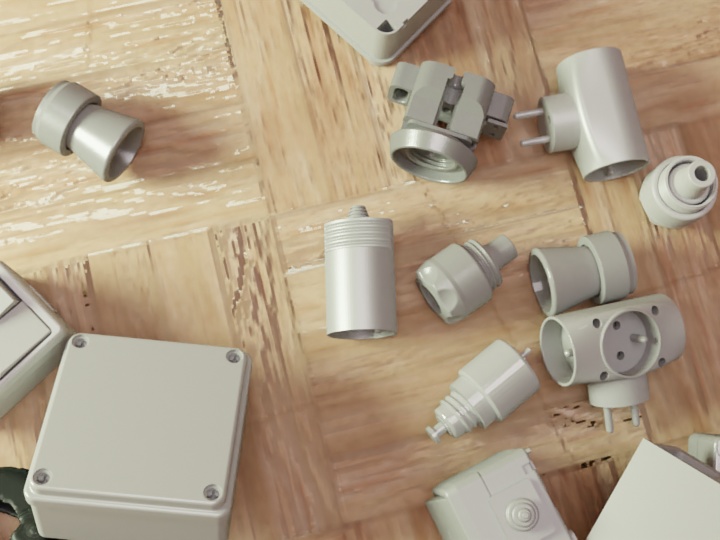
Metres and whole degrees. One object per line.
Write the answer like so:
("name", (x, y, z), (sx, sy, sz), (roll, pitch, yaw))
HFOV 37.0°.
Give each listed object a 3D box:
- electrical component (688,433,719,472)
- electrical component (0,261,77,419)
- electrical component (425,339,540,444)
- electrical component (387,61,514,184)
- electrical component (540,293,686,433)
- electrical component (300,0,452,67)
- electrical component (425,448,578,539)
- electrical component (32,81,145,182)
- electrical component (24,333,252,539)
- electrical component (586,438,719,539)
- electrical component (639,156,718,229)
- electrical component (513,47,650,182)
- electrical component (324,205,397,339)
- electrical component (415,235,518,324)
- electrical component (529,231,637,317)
("electrical component", (0.231, 0.147, 0.643), (0.062, 0.061, 0.096), (4, 84, -1))
("electrical component", (-0.224, 0.049, 0.633), (0.062, 0.061, 0.096), (45, 79, 6))
("electrical component", (0.073, 0.077, 0.655), (0.078, 0.040, 0.040), (-38, 83, -10))
("electrical component", (0.052, -0.091, 0.682), (0.078, 0.058, 0.057), (18, 75, 1))
("electrical component", (0.157, 0.060, 0.660), (0.077, 0.044, 0.079), (-11, 97, -17))
("electrical component", (0.000, -0.198, 0.701), (0.113, 0.057, 0.078), (42, 79, 6))
("electrical component", (0.078, 0.142, 0.613), (0.061, 0.096, 0.061), (-26, 81, -6))
("electrical component", (-0.170, -0.087, 0.674), (0.055, 0.045, 0.045), (31, 78, 4))
("electrical component", (-0.122, 0.097, 0.611), (0.109, 0.056, 0.108), (6, 49, -2))
("electrical component", (0.163, 0.200, 0.585), (0.105, 0.060, 0.186), (31, 96, 32))
("electrical component", (0.205, -0.052, 0.679), (0.043, 0.062, 0.043), (1, 78, -3))
("electrical component", (0.139, -0.097, 0.695), (0.079, 0.043, 0.077), (-11, 79, -5))
("electrical component", (0.000, 0.000, 0.666), (0.043, 0.043, 0.081), (-1, 78, -4))
("electrical component", (0.069, 0.002, 0.670), (0.062, 0.043, 0.043), (-34, 82, -11))
("electrical component", (0.139, 0.002, 0.673), (0.055, 0.045, 0.045), (-14, 79, -7))
